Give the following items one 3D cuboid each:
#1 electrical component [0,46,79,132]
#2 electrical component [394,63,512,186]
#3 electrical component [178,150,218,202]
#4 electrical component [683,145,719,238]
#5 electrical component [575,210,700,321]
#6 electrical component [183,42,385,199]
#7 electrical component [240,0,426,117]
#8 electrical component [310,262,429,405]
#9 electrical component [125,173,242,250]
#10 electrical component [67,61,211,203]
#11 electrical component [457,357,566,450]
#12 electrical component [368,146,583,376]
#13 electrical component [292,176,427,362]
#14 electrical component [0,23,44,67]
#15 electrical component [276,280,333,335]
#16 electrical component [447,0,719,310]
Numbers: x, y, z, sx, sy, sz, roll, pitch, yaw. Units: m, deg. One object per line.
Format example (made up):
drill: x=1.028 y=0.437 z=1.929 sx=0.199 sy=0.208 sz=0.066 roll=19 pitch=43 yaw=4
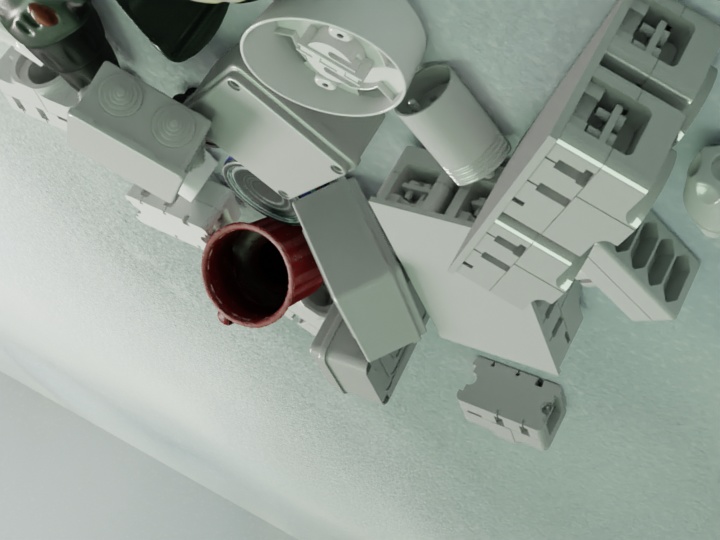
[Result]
electrical component: x=-0.265 y=-0.161 z=0.930 sx=0.089 sy=0.050 sz=0.055 roll=23 pitch=157 yaw=18
electrical component: x=0.062 y=-0.086 z=0.677 sx=0.043 sy=0.043 sz=0.081 roll=5 pitch=148 yaw=48
electrical component: x=-0.162 y=-0.103 z=0.929 sx=0.077 sy=0.044 sz=0.079 roll=35 pitch=158 yaw=-10
electrical component: x=0.202 y=-0.040 z=0.599 sx=0.043 sy=0.043 sz=0.062 roll=23 pitch=158 yaw=20
electrical component: x=0.165 y=-0.008 z=0.710 sx=0.083 sy=0.047 sz=0.076 roll=41 pitch=156 yaw=-24
electrical component: x=-0.056 y=-0.110 z=0.761 sx=0.109 sy=0.056 sz=0.109 roll=38 pitch=157 yaw=-18
electrical component: x=-0.013 y=-0.134 z=0.644 sx=0.099 sy=0.064 sz=0.099 roll=26 pitch=158 yaw=12
electrical component: x=0.011 y=0.051 z=0.948 sx=0.057 sy=0.113 sz=0.078 roll=16 pitch=154 yaw=26
electrical component: x=-0.161 y=-0.063 z=0.999 sx=0.089 sy=0.055 sz=0.050 roll=23 pitch=157 yaw=18
electrical component: x=-0.157 y=-0.097 z=0.765 sx=0.100 sy=0.048 sz=0.100 roll=30 pitch=166 yaw=-9
electrical component: x=0.146 y=0.129 z=1.028 sx=0.089 sy=0.050 sz=0.055 roll=19 pitch=155 yaw=28
electrical component: x=0.093 y=-0.007 z=0.787 sx=0.105 sy=0.060 sz=0.186 roll=17 pitch=155 yaw=31
electrical component: x=0.000 y=0.000 z=0.859 sx=0.108 sy=0.056 sz=0.108 roll=64 pitch=180 yaw=-55
electrical component: x=-0.277 y=-0.197 z=0.880 sx=0.065 sy=0.044 sz=0.044 roll=34 pitch=159 yaw=-20
electrical component: x=-0.042 y=0.023 z=1.036 sx=0.095 sy=0.053 sz=0.059 roll=35 pitch=158 yaw=-10
electrical component: x=0.119 y=-0.056 z=0.585 sx=0.060 sy=0.105 sz=0.186 roll=30 pitch=158 yaw=1
